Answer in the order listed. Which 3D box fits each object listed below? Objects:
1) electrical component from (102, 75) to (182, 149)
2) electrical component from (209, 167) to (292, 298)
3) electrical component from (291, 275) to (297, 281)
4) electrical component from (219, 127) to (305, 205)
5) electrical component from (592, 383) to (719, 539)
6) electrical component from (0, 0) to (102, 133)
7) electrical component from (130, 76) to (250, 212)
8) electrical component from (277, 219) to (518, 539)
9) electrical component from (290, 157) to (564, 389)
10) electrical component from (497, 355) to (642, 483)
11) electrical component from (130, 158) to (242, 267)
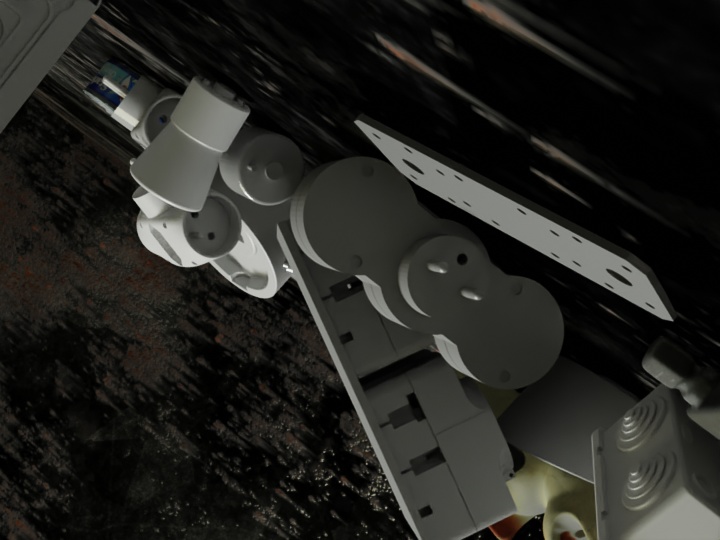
[{"bbox_3d":[-0.146,-0.109,0.750,0.079,0.043,0.077,37,175,-15],"label":"electrical component"},{"bbox_3d":[-0.079,-0.040,0.787,0.108,0.060,0.108,37,153,22],"label":"electrical component"},{"bbox_3d":[-0.048,-0.012,0.983,0.083,0.047,0.076,38,175,-26],"label":"electrical component"},{"bbox_3d":[-0.062,-0.062,0.618,0.040,0.040,0.078,39,175,-29],"label":"electrical component"},{"bbox_3d":[0.150,0.105,0.465,0.100,0.048,0.099,38,-154,-9],"label":"electrical component"},{"bbox_3d":[-0.198,-0.124,0.560,0.078,0.113,0.057,38,172,-22],"label":"electrical component"},{"bbox_3d":[-0.088,-0.070,0.575,0.044,0.065,0.044,31,-166,-9],"label":"electrical component"},{"bbox_3d":[0.020,0.050,0.599,0.105,0.060,0.186,155,90,-85],"label":"electrical component"},{"bbox_3d":[0.034,0.003,0.476,0.138,0.052,0.074,38,175,-12],"label":"electrical component"},{"bbox_3d":[0.131,0.095,0.606,0.099,0.064,0.099,37,175,3],"label":"electrical component"},{"bbox_3d":[-0.127,-0.044,0.726,0.077,0.043,0.079,4,134,56],"label":"electrical component"}]
